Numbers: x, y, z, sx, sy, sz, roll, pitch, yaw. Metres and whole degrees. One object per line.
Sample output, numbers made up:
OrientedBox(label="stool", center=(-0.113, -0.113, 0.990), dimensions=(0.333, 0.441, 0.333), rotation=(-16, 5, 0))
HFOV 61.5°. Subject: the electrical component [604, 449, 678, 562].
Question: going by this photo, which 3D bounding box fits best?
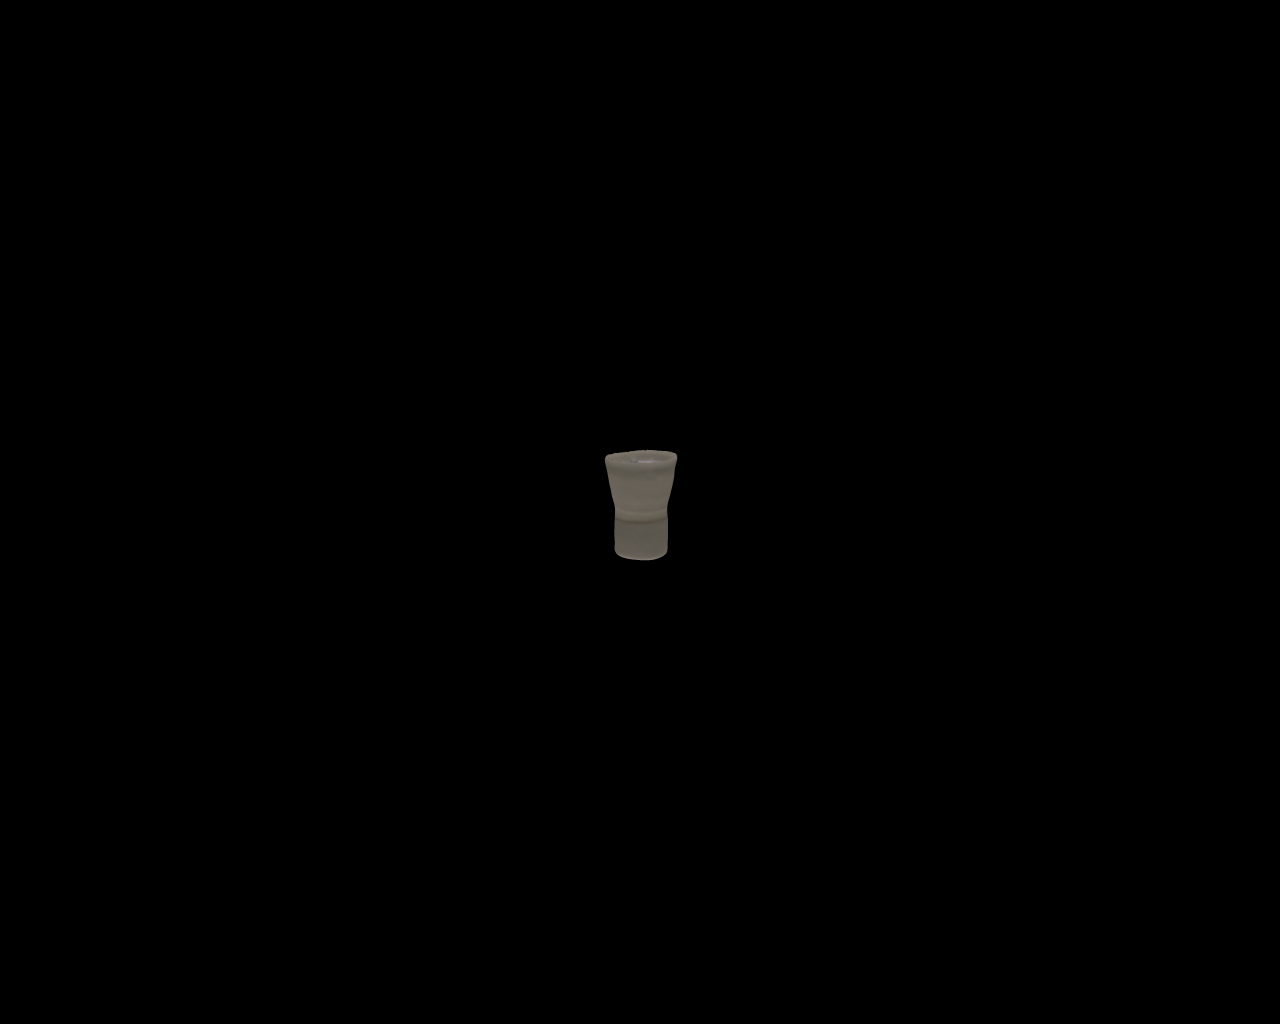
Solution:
OrientedBox(label="electrical component", center=(0.001, -0.003, 0.650), dimensions=(0.044, 0.065, 0.044), rotation=(0, 14, 0))
